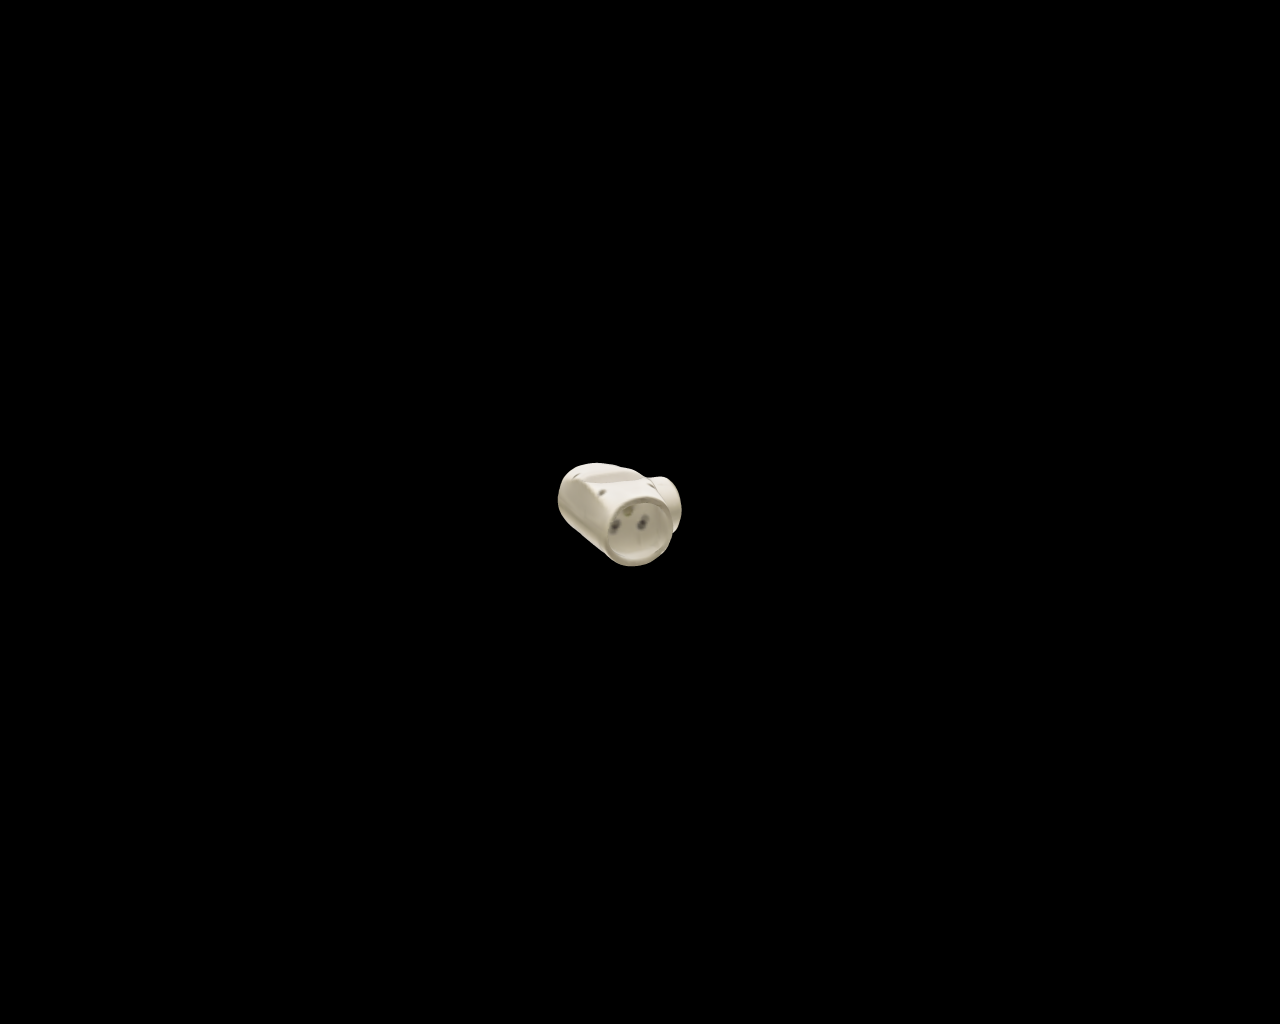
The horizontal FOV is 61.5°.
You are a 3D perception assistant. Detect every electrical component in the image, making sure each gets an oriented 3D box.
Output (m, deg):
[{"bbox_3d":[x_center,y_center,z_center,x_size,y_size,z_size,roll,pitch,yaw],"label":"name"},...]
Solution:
[{"bbox_3d":[0.001,-0.003,0.650,0.079,0.043,0.077,-8,20,-22],"label":"electrical component"}]
